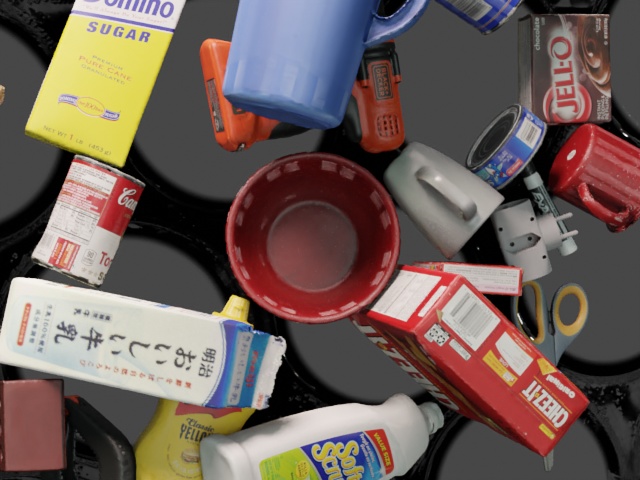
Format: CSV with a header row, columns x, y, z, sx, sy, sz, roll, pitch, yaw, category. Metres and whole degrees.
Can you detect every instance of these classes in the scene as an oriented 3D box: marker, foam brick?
x,y,z,sx,sy,sz,roll,pitch,yaw,category
0.231,-0.040,1.104,0.020,0.020,0.121,-31,99,-14,marker
-0.249,0.159,0.915,0.051,0.053,0.078,0,81,-25,foam brick

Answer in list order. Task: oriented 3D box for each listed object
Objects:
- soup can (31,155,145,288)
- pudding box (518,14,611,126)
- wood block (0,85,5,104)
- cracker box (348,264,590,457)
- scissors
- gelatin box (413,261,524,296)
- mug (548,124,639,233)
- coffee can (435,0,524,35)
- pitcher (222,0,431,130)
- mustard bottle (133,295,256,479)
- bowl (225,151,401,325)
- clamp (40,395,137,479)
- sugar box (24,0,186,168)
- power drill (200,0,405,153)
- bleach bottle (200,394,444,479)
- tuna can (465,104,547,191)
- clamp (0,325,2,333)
x,y,z,sx,sy,sz,roll,pitch,yaw,category
-0.207,-0.016,0.949,0.068,0.069,0.102,24,84,-15,soup can
0.251,-0.174,1.098,0.090,0.039,0.113,-3,91,-16,pudding box
-0.361,-0.065,0.892,0.090,0.091,0.206,35,81,-14,wood block
0.122,0.102,0.971,0.164,0.214,0.072,43,81,-12,cracker box
0.251,0.132,1.112,0.096,0.016,0.202,-17,95,-16,scissors
0.144,0.037,1.050,0.089,0.073,0.030,4,89,-16,gelatin box
0.285,-0.058,1.076,0.081,0.093,0.117,27,42,-10,mug
0.131,-0.279,1.030,0.140,0.103,0.103,31,82,-15,coffee can
0.006,-0.221,0.916,0.144,0.149,0.243,14,90,-35,pitcher
-0.104,0.144,0.986,0.096,0.058,0.191,20,84,-11,mustard bottle
-0.007,0.001,1.002,0.162,0.055,0.162,0,80,-1,bowl
-0.185,0.234,0.938,0.165,0.036,0.210,-19,78,19,clamp
-0.192,-0.162,0.965,0.093,0.048,0.176,20,86,-16,sugar box
-0.015,-0.164,1.011,0.187,0.057,0.184,-11,93,-16,power drill
0.014,0.194,0.995,0.250,0.068,0.102,-15,106,-34,bleach bottle
0.182,-0.092,1.055,0.033,0.086,0.086,36,80,-12,tuna can
-0.354,0.103,0.922,0.120,0.039,0.171,34,87,-9,clamp
